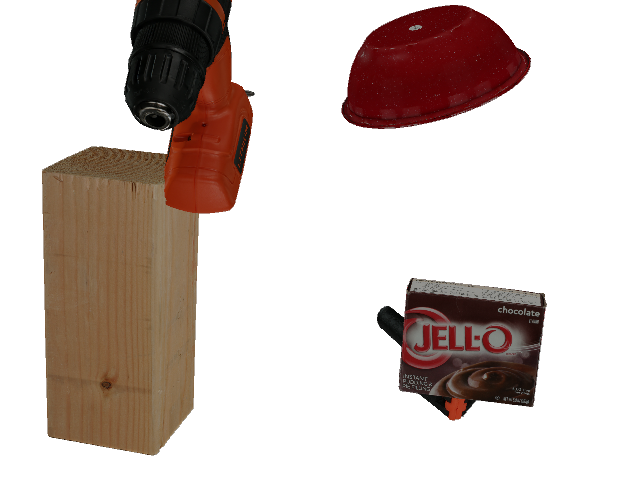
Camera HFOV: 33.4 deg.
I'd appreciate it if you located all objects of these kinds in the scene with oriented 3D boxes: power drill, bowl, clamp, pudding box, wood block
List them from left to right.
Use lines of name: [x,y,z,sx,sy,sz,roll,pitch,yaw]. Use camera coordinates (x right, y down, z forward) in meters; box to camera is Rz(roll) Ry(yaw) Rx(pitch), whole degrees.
wood block: [-0.148,0.042,0.798,0.091,0.206,0.090,8,18,11]
power drill: [-0.080,-0.100,0.678,0.057,0.184,0.188,7,-34,2]
bowl: [0.087,-0.151,0.878,0.162,0.055,0.162,-16,25,7]
clamp: [0.134,0.117,1.085,0.120,0.039,0.171,-8,34,-9]
pudding box: [0.123,0.082,0.872,0.113,0.090,0.039,5,21,7]
